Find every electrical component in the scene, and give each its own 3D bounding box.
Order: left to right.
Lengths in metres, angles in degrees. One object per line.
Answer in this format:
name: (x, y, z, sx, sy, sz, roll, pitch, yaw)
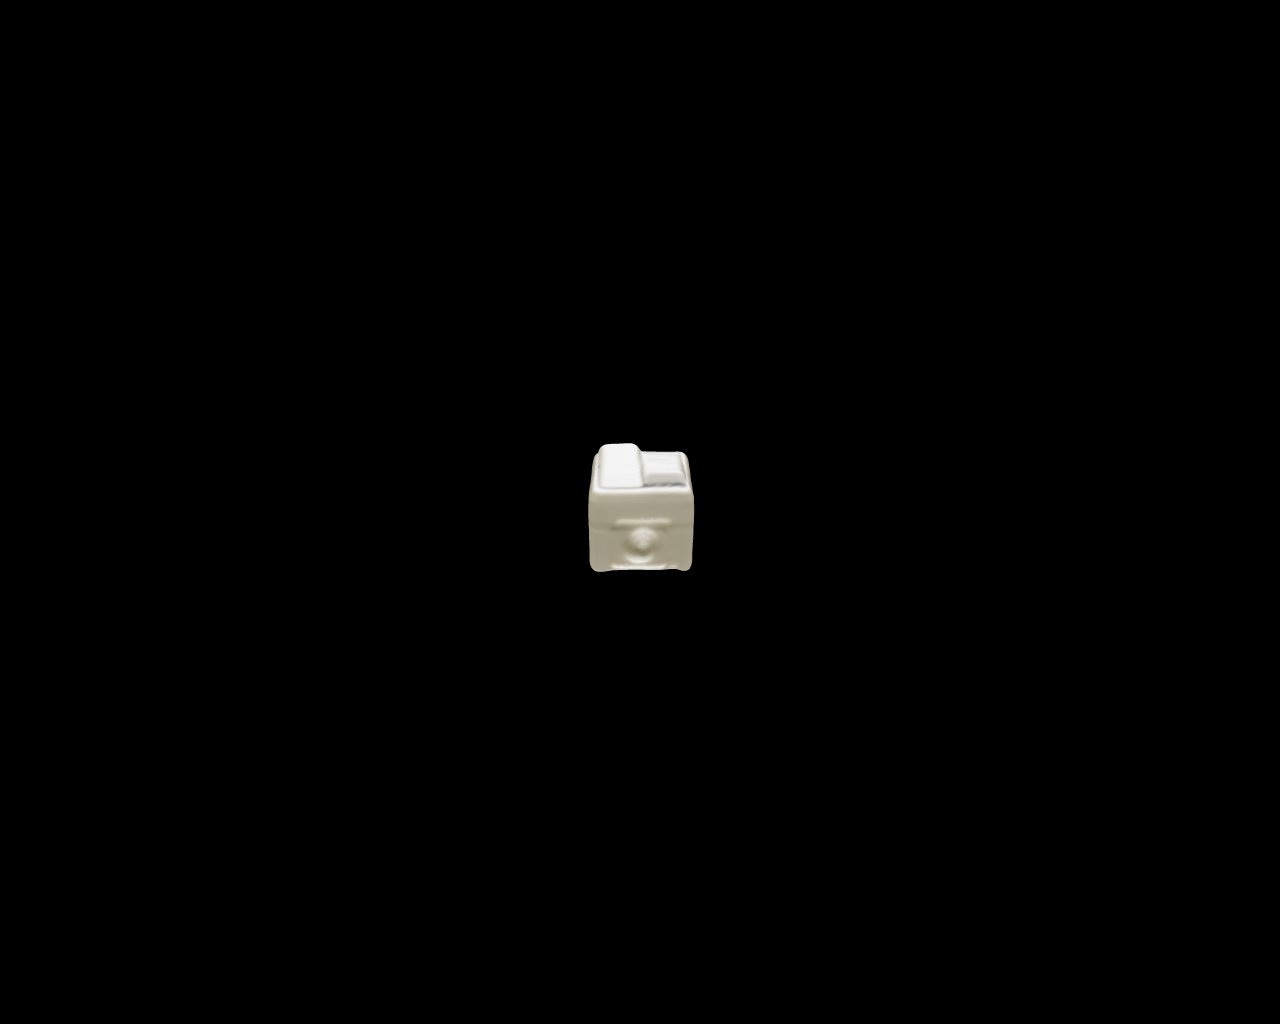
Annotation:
electrical component: (0.001, -0.003, 0.650, 0.062, 0.061, 0.096, 0, 21, 0)
